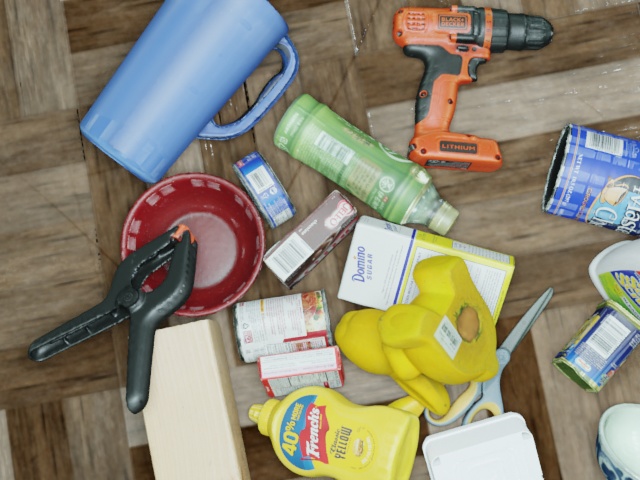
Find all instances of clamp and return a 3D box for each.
[{"bbox_3d":[-0.188,0.077,1.116,0.165,0.036,0.210,28,69,34],"label":"clamp"}]

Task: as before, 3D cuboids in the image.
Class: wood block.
[{"bbox_3d":[-0.136,0.197,1.153,0.091,0.090,0.206,-13,82,1],"label":"wood block"}]

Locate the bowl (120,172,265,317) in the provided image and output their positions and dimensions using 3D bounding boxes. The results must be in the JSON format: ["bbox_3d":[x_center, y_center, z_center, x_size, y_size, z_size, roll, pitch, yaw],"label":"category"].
[{"bbox_3d":[-0.139,0.008,1.197,0.162,0.055,0.162,0,81,3],"label":"bowl"}]

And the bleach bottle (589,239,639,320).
[{"bbox_3d":[0.343,0.035,1.072,0.068,0.251,0.102,-32,81,-3],"label":"bleach bottle"}]

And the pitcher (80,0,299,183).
[{"bbox_3d":[-0.148,-0.180,1.198,0.149,0.145,0.243,37,88,24],"label":"pitcher"}]

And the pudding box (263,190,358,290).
[{"bbox_3d":[-0.008,0.001,1.175,0.113,0.090,0.039,-42,80,-3],"label":"pudding box"}]

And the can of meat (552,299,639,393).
[{"bbox_3d":[0.297,0.115,1.139,0.057,0.102,0.084,42,88,9],"label":"can of meat"}]

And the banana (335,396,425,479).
[{"bbox_3d":[0.055,0.254,1.162,0.069,0.037,0.198,19,82,0],"label":"banana"}]

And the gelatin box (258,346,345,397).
[{"bbox_3d":[-0.019,0.143,1.161,0.089,0.073,0.030,-9,67,2],"label":"gelatin box"}]

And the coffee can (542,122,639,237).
[{"bbox_3d":[0.324,-0.061,1.162,0.140,0.103,0.103,15,82,5],"label":"coffee can"}]

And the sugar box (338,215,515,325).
[{"bbox_3d":[0.116,0.041,1.173,0.176,0.048,0.093,17,108,7],"label":"sugar box"}]

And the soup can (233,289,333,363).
[{"bbox_3d":[-0.040,0.095,1.174,0.102,0.068,0.068,-9,81,2],"label":"soup can"}]

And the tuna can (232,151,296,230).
[{"bbox_3d":[-0.062,-0.056,1.189,0.033,0.086,0.086,-32,82,-4],"label":"tuna can"}]

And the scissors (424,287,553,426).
[{"bbox_3d":[0.206,0.150,1.180,0.201,0.016,0.096,-37,83,-2],"label":"scissors"}]

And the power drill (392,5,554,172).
[{"bbox_3d":[0.171,-0.174,1.211,0.184,0.057,0.187,3,80,2],"label":"power drill"}]

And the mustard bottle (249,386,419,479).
[{"bbox_3d":[0.006,0.208,1.138,0.192,0.058,0.096,12,86,31],"label":"mustard bottle"}]
